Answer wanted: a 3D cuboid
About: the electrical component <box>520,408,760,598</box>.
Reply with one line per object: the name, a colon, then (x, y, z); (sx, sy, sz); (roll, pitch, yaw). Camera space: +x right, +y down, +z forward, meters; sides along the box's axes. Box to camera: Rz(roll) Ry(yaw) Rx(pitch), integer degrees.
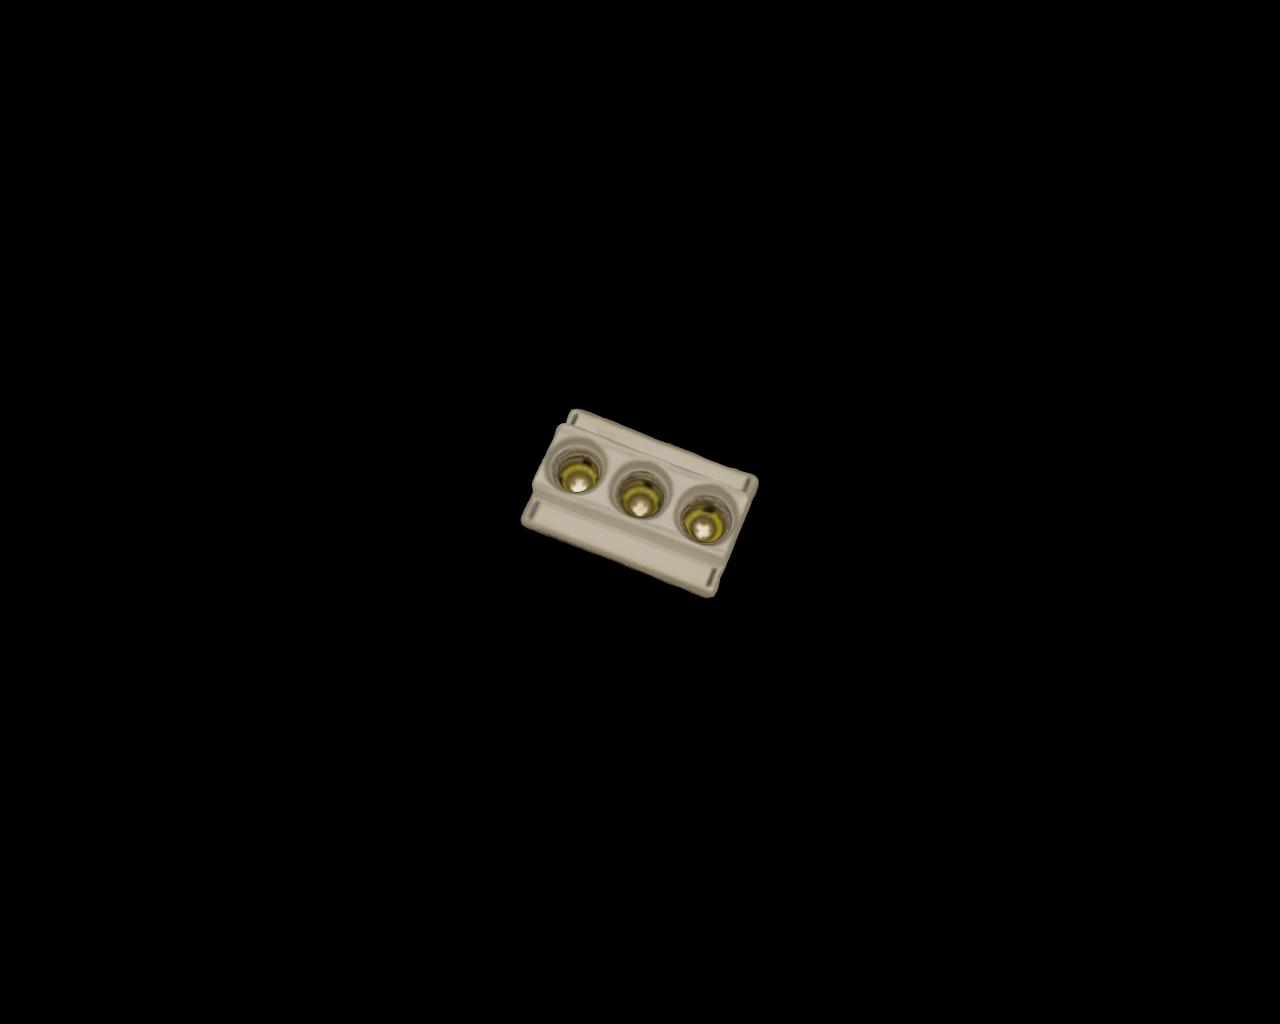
electrical component: (0.001, -0.003, 0.650); (0.121, 0.079, 0.063); (21, -18, 7)
